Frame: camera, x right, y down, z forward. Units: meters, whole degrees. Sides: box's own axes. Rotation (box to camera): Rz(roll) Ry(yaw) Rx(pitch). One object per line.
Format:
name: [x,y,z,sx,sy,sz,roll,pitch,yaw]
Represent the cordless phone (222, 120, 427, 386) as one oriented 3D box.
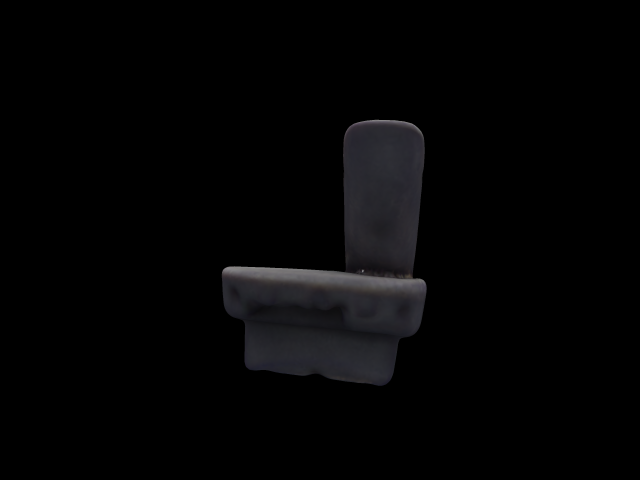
cordless phone: [0.004,0.001,0.400,0.147,0.185,0.094,2,31,3]
